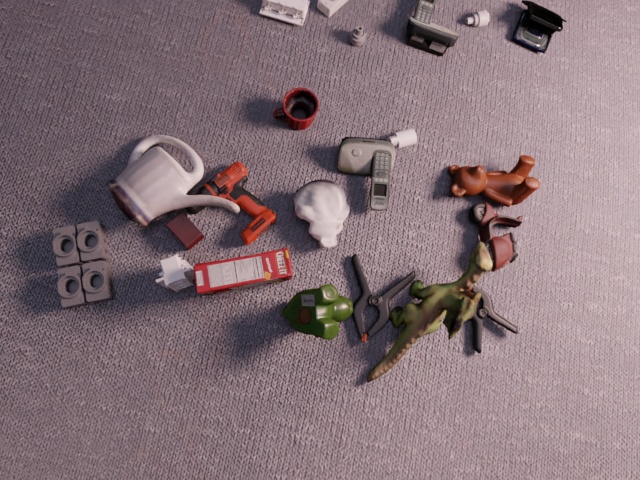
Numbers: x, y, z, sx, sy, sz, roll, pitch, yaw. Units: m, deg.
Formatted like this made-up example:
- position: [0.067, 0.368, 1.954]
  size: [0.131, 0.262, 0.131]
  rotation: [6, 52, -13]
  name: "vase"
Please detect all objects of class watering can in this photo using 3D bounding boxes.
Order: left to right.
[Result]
- position: [-0.365, -0.120, 1.232]
  size: [0.226, 0.102, 0.352]
  rotation: [-42, 64, -11]
  name: "watering can"

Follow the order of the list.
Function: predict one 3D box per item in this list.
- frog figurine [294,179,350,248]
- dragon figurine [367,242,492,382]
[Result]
- position: [0.004, -0.064, 1.273]
  size: [0.137, 0.121, 0.162]
  rotation: [7, 65, -24]
  name: "frog figurine"
- position: [0.265, 0.176, 1.186]
  size: [0.122, 0.240, 0.415]
  rotation: [38, 75, -3]
  name: "dragon figurine"
